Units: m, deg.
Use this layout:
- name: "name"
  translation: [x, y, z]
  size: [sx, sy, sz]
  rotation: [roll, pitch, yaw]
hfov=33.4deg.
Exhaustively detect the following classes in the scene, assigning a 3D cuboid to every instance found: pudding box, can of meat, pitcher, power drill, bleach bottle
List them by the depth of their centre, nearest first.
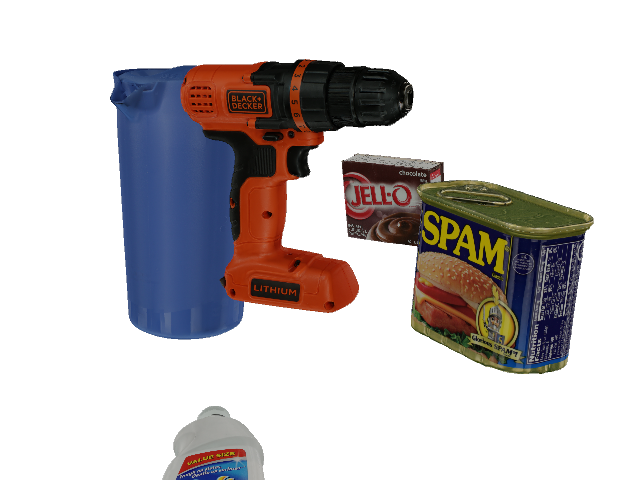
- name: "can of meat"
  translation: [0.096, 0.019, 0.592]
  size: [0.057, 0.084, 0.102]
  rotation: [-7, 20, -33]
- name: "power drill"
  translation: [-0.014, -0.043, 0.804]
  size: [0.185, 0.188, 0.057]
  rotation: [6, 20, 28]
- name: "bleach bottle"
  translation: [-0.092, 0.213, 0.835]
  size: [0.102, 0.068, 0.251]
  rotation: [-3, 26, -4]
- name: "pitcher"
  translation: [-0.116, -0.040, 0.991]
  size: [0.149, 0.243, 0.145]
  rotation: [1, 14, -6]
- name: "pudding box"
  translation: [0.081, -0.045, 1.165]
  size: [0.114, 0.090, 0.039]
  rotation: [7, 25, 31]
